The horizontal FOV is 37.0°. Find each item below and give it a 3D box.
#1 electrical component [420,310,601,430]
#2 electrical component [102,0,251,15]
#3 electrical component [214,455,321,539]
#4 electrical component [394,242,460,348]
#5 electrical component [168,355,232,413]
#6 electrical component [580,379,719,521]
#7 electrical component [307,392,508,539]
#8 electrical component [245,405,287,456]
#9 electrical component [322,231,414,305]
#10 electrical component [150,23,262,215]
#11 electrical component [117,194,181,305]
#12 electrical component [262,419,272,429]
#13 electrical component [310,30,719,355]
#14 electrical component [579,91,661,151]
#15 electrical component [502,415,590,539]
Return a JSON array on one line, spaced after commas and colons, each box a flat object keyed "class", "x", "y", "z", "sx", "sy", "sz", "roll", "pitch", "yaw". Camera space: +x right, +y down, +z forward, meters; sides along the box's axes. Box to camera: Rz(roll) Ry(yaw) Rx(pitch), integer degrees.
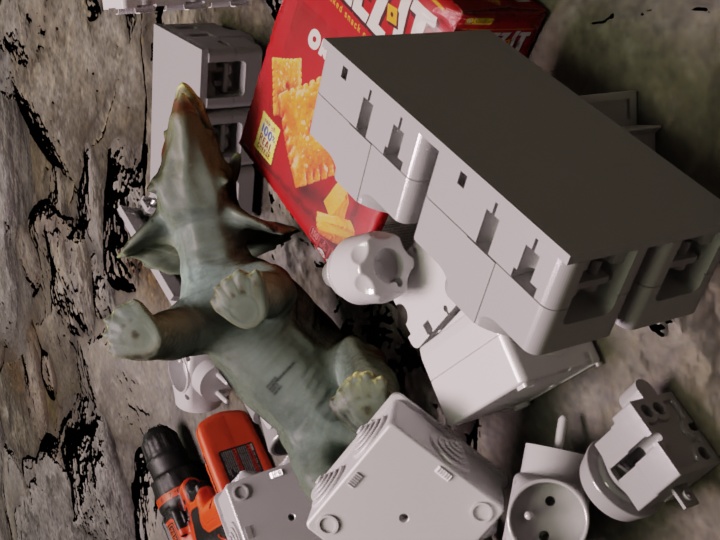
[{"class": "electrical component", "x": 0.081, "y": 0.050, "z": 0.634, "sx": 0.096, "sy": 0.062, "sz": 0.061, "roll": -43, "pitch": 63, "yaw": 52}, {"class": "electrical component", "x": -0.139, "y": -0.232, "z": 0.829, "sx": 0.079, "sy": 0.121, "sz": 0.063, "roll": 17, "pitch": 115, "yaw": 53}, {"class": "electrical component", "x": -0.059, "y": 0.201, "z": 0.855, "sx": 0.099, "sy": 0.100, "sz": 0.048, "roll": 67, "pitch": 157, "yaw": 18}, {"class": "electrical component", "x": 0.064, "y": 0.001, "z": 0.651, "sx": 0.050, "sy": 0.056, "sz": 0.089, "roll": 63, "pitch": 143, "yaw": 23}, {"class": "electrical component", "x": -0.141, "y": 0.097, "z": 0.996, "sx": 0.079, "sy": 0.044, "sz": 0.077, "roll": 32, "pitch": 124, "yaw": 48}, {"class": "electrical component", "x": 0.148, "y": 0.100, "z": 0.564, "sx": 0.066, "sy": 0.048, "sz": 0.055, "roll": 59, "pitch": 134, "yaw": 28}, {"class": "electrical component", "x": 0.027, "y": 0.136, "z": 0.633, "sx": 0.100, "sy": 0.048, "sz": 0.099, "roll": 38, "pitch": 103, "yaw": -3}, {"class": "electrical component", "x": -0.067, "y": 0.119, "z": 0.891, "sx": 0.055, "sy": 0.045, "sz": 0.045, "roll": 57, "pitch": 141, "yaw": 30}, {"class": "electrical component", "x": 0.000, "y": 0.000, "z": 0.653, "sx": 0.062, "sy": 0.043, "sz": 0.043, "roll": -9, "pitch": 91, "yaw": 57}, {"class": "electrical component", "x": -0.127, "y": -0.122, "z": 0.897, "sx": 0.089, "sy": 0.062, "sz": 0.150, "roll": 35, "pitch": 127, "yaw": 47}, {"class": "electrical component", "x": -0.155, "y": -0.021, "z": 0.965, "sx": 0.063, "sy": 0.079, "sz": 0.121, "roll": -53, "pitch": 53, "yaw": 22}, {"class": "electrical component", "x": -0.063, "y": 0.074, "z": 0.863, "sx": 0.089, "sy": 0.056, "sz": 0.050, "roll": 53, "pitch": 139, "yaw": 34}, {"class": "electrical component", "x": 0.068, "y": -0.043, "z": 0.509, "sx": 0.186, "sy": 0.105, "sz": 0.060, "roll": 48, "pitch": 136, "yaw": 39}, {"class": "electrical component", "x": 0.120, "y": -0.052, "z": 0.566, "sx": 0.064, "sy": 0.042, "sz": 0.081, "roll": 13, "pitch": 109, "yaw": 56}, {"class": "electrical component", "x": 0.108, "y": 0.121, "z": 0.609, "sx": 0.077, "sy": 0.043, "sz": 0.079, "roll": 52, "pitch": -131, "yaw": -77}]
